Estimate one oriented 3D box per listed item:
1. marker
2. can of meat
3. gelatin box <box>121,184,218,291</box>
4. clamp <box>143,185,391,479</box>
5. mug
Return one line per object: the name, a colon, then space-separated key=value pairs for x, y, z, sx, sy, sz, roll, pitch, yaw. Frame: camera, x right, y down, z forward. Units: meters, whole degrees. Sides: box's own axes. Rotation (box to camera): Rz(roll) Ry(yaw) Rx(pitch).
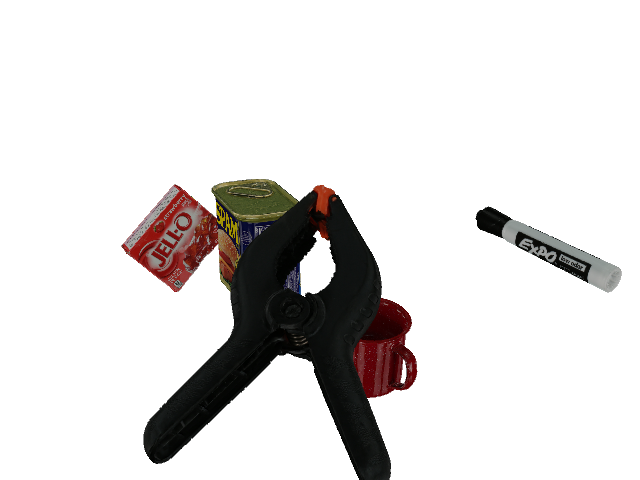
marker: x=0.159 y=0.004 z=0.762 sx=0.020 sy=0.020 sz=0.121 roll=0 pitch=22 yaw=-45
can of meat: x=-0.053 y=0.002 z=0.892 sx=0.057 sy=0.084 sz=0.102 roll=-9 pitch=20 yaw=-18
gelatin box: x=-0.152 y=-0.002 z=1.123 sx=0.073 sy=0.089 sz=0.030 roll=42 pitch=-4 yaw=-29
clamp: x=-0.004 y=0.051 z=0.542 sx=0.120 sy=0.171 sz=0.039 roll=18 pitch=-28 yaw=10
mug: x=0.061 y=0.125 z=1.183 sx=0.117 sy=0.081 sz=0.093 roll=27 pitch=38 yaw=37
